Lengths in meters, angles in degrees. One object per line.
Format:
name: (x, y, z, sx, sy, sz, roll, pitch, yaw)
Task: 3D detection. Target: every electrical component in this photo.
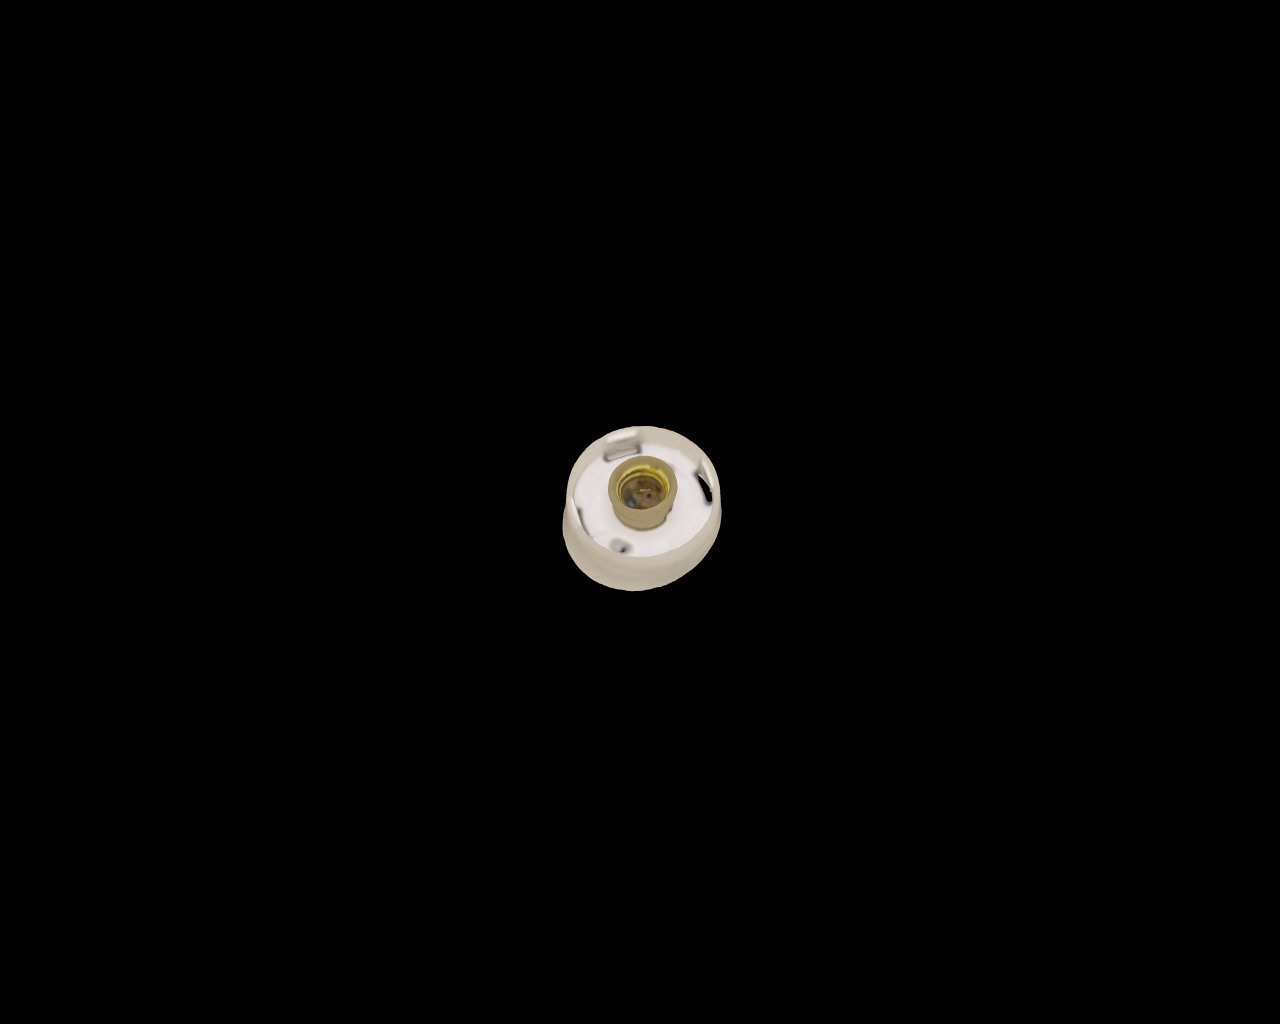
electrical component: (0.001, -0.003, 0.650, 0.099, 0.099, 0.064, 0, -28, 0)
